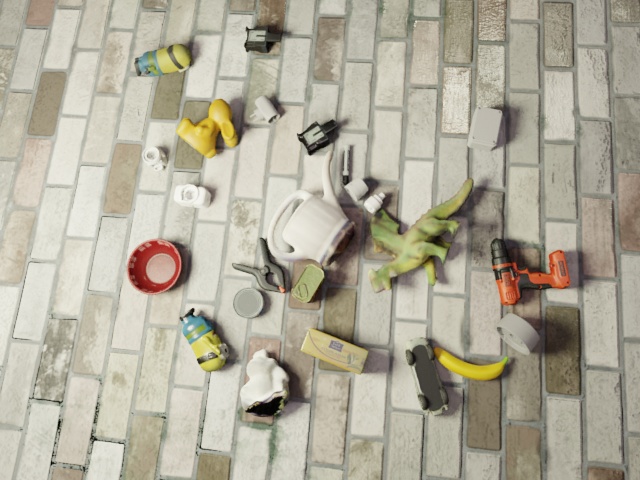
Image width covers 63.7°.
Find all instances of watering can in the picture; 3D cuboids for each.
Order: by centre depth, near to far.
[{"bbox_3d":[0.004,-0.073,1.455,0.225,0.103,0.350,34,81,10],"label":"watering can"}]

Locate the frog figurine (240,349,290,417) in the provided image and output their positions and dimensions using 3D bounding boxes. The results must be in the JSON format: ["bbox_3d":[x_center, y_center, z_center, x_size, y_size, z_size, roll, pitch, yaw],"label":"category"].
[{"bbox_3d":[-0.152,0.383,1.378,0.137,0.120,0.163,-35,41,5],"label":"frog figurine"}]

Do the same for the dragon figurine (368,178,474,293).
[{"bbox_3d":[0.254,-0.025,1.433,0.244,0.120,0.416,19,70,17],"label":"dragon figurine"}]
